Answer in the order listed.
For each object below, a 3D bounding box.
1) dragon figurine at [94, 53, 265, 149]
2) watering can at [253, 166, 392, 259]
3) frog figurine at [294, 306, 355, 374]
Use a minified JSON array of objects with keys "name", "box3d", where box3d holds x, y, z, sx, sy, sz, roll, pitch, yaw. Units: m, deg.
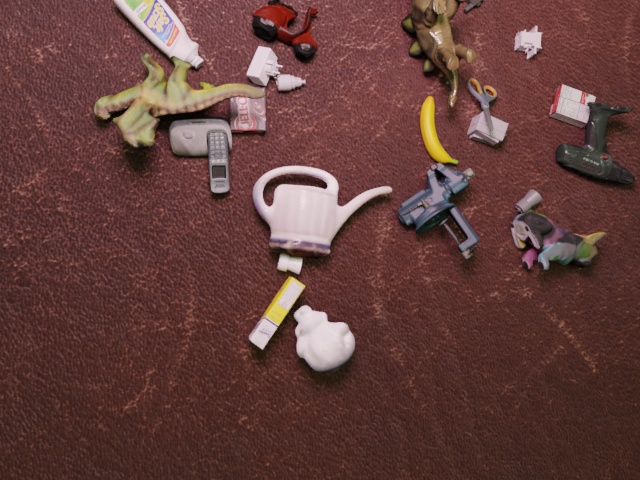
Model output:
[{"name":"dragon figurine","box3d":[-0.350,-0.298,1.177,0.412,0.120,0.247,16,65,23]},{"name":"watering can","box3d":[0.004,-0.064,1.268,0.347,0.103,0.225,7,84,-8]},{"name":"frog figurine","box3d":[0.005,0.230,1.233,0.137,0.124,0.158,-22,101,9]}]
